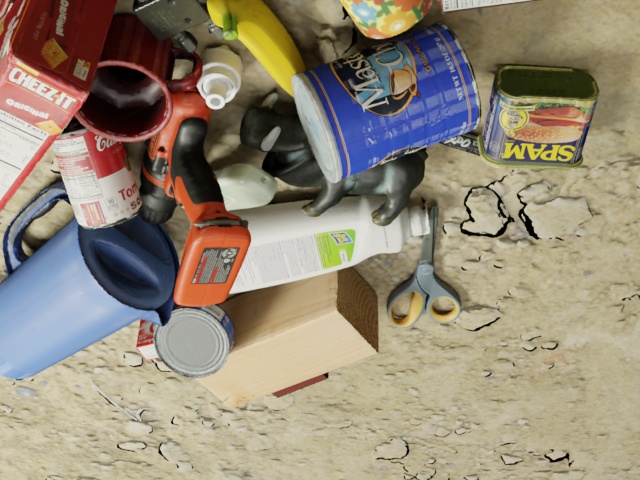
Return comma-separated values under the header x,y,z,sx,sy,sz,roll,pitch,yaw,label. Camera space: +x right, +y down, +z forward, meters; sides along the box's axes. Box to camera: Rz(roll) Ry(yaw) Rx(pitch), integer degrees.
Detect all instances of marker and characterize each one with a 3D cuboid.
x,y,z,sx,sy,sz,roll,pitch,yaw,label
0.131,-0.102,1.061,0.121,0.020,0.020,16,135,-15,marker

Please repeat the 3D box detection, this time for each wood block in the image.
x,y,z,sx,sy,sz,roll,pitch,yaw,label
-0.042,0.107,1.235,0.206,0.090,0.090,-24,131,25,wood block

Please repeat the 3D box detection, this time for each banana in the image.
x,y,z,sx,sy,sz,roll,pitch,yaw,label
-0.056,-0.176,0.932,0.037,0.069,0.197,-13,169,17,banana

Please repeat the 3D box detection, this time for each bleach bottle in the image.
x,y,z,sx,sy,sz,roll,pitch,yaw,label
-0.008,0.001,1.144,0.251,0.068,0.102,-8,140,5,bleach bottle

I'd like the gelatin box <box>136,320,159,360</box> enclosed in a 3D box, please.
x,y,z,sx,sy,sz,roll,pitch,yaw,label
-0.165,0.095,1.236,0.089,0.073,0.030,-13,135,15,gelatin box

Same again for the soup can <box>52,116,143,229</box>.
x,y,z,sx,sy,sz,roll,pitch,yaw,label
-0.219,-0.070,1.043,0.068,0.068,0.102,-9,114,11,soup can

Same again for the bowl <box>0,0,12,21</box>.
x,y,z,sx,sy,sz,roll,pitch,yaw,label
-0.320,-0.245,0.879,0.162,0.055,0.162,5,128,6,bowl

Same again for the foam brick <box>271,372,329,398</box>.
x,y,z,sx,sy,sz,roll,pitch,yaw,label
-0.035,0.150,1.307,0.078,0.053,0.051,-23,131,24,foam brick

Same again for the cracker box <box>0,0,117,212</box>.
x,y,z,sx,sy,sz,roll,pitch,yaw,label
-0.250,-0.140,0.904,0.072,0.164,0.214,25,140,-24,cracker box

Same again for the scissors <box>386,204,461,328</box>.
x,y,z,sx,sy,sz,roll,pitch,yaw,label
0.136,0.037,1.212,0.096,0.016,0.202,11,136,-13,scissors

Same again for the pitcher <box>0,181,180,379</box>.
x,y,z,sx,sy,sz,roll,pitch,yaw,label
-0.283,0.053,1.168,0.243,0.149,0.144,-31,144,33,pitcher

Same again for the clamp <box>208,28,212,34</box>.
x,y,z,sx,sy,sz,roll,pitch,yaw,label
-0.092,-0.265,0.879,0.164,0.036,0.210,33,132,-31,clamp

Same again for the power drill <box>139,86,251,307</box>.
x,y,z,sx,sy,sz,roll,pitch,yaw,label
-0.129,-0.031,1.024,0.057,0.188,0.185,-4,141,-25,power drill

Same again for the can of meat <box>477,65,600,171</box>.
x,y,z,sx,sy,sz,roll,pitch,yaw,label
0.208,-0.117,1.018,0.102,0.057,0.084,2,134,-3,can of meat

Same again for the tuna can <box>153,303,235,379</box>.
x,y,z,sx,sy,sz,roll,pitch,yaw,label
-0.138,0.107,1.176,0.086,0.033,0.086,3,112,8,tuna can

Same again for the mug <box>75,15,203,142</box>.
x,y,z,sx,sy,sz,roll,pitch,yaw,label
-0.164,-0.152,0.968,0.117,0.081,0.093,-7,136,9,mug

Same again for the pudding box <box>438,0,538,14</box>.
x,y,z,sx,sy,sz,roll,pitch,yaw,label
0.151,-0.243,0.898,0.113,0.039,0.090,-4,137,9,pudding box

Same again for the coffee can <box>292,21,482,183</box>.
x,y,z,sx,sy,sz,roll,pitch,yaw,label
0.058,-0.122,0.949,0.140,0.103,0.103,-21,136,-7,coffee can
